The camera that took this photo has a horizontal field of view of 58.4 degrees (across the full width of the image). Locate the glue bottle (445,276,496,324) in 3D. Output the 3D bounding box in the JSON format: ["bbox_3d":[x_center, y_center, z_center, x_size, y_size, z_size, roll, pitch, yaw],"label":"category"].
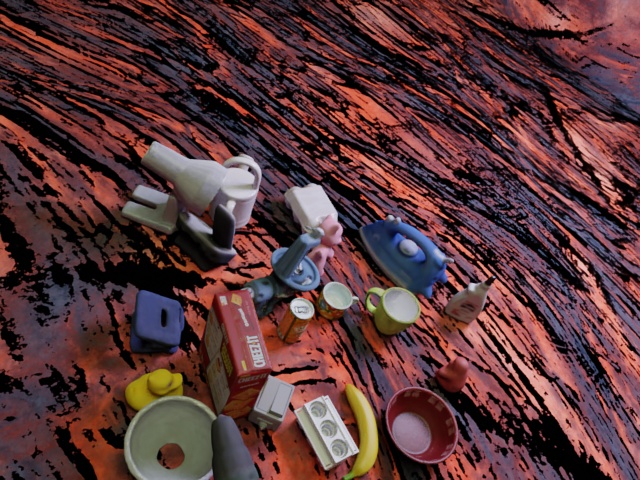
[{"bbox_3d":[0.371,0.135,1.373,0.078,0.173,0.037,22,48,-4],"label":"glue bottle"}]

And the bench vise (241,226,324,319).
[{"bbox_3d":[-0.067,0.073,1.210,0.121,0.219,0.208,36,48,9],"label":"bench vise"}]

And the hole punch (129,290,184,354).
[{"bbox_3d":[-0.317,0.159,1.124,0.101,0.091,0.108,5,51,-19],"label":"hole punch"}]

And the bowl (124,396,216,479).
[{"bbox_3d":[-0.255,0.363,0.995,0.168,0.074,0.167,12,49,-14],"label":"bowl"}]

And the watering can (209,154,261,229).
[{"bbox_3d":[-0.195,-0.128,1.338,0.101,0.194,0.172,0,53,-22],"label":"watering can"}]

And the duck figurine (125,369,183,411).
[{"bbox_3d":[-0.300,0.268,1.046,0.105,0.086,0.077,-2,54,-24],"label":"duck figurine"}]

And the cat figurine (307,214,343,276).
[{"bbox_3d":[0.013,0.005,1.368,0.067,0.117,0.128,27,48,1],"label":"cat figurine"}]

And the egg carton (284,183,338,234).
[{"bbox_3d":[-0.022,-0.075,1.452,0.107,0.069,0.150,-14,59,-31],"label":"egg carton"}]

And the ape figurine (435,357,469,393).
[{"bbox_3d":[0.301,0.291,1.271,0.078,0.092,0.076,8,50,-17],"label":"ape figurine"}]

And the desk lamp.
[{"bbox_3d":[-0.319,-0.111,1.260,0.203,0.213,0.118,20,48,-6],"label":"desk lamp"}]

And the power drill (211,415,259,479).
[{"bbox_3d":[-0.142,0.418,0.906,0.076,0.208,0.229,-9,57,-28],"label":"power drill"}]

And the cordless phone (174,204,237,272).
[{"bbox_3d":[-0.241,-0.034,1.249,0.147,0.185,0.094,38,49,11],"label":"cordless phone"}]

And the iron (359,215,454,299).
[{"bbox_3d":[0.213,0.017,1.425,0.258,0.141,0.119,42,49,14],"label":"iron"}]
